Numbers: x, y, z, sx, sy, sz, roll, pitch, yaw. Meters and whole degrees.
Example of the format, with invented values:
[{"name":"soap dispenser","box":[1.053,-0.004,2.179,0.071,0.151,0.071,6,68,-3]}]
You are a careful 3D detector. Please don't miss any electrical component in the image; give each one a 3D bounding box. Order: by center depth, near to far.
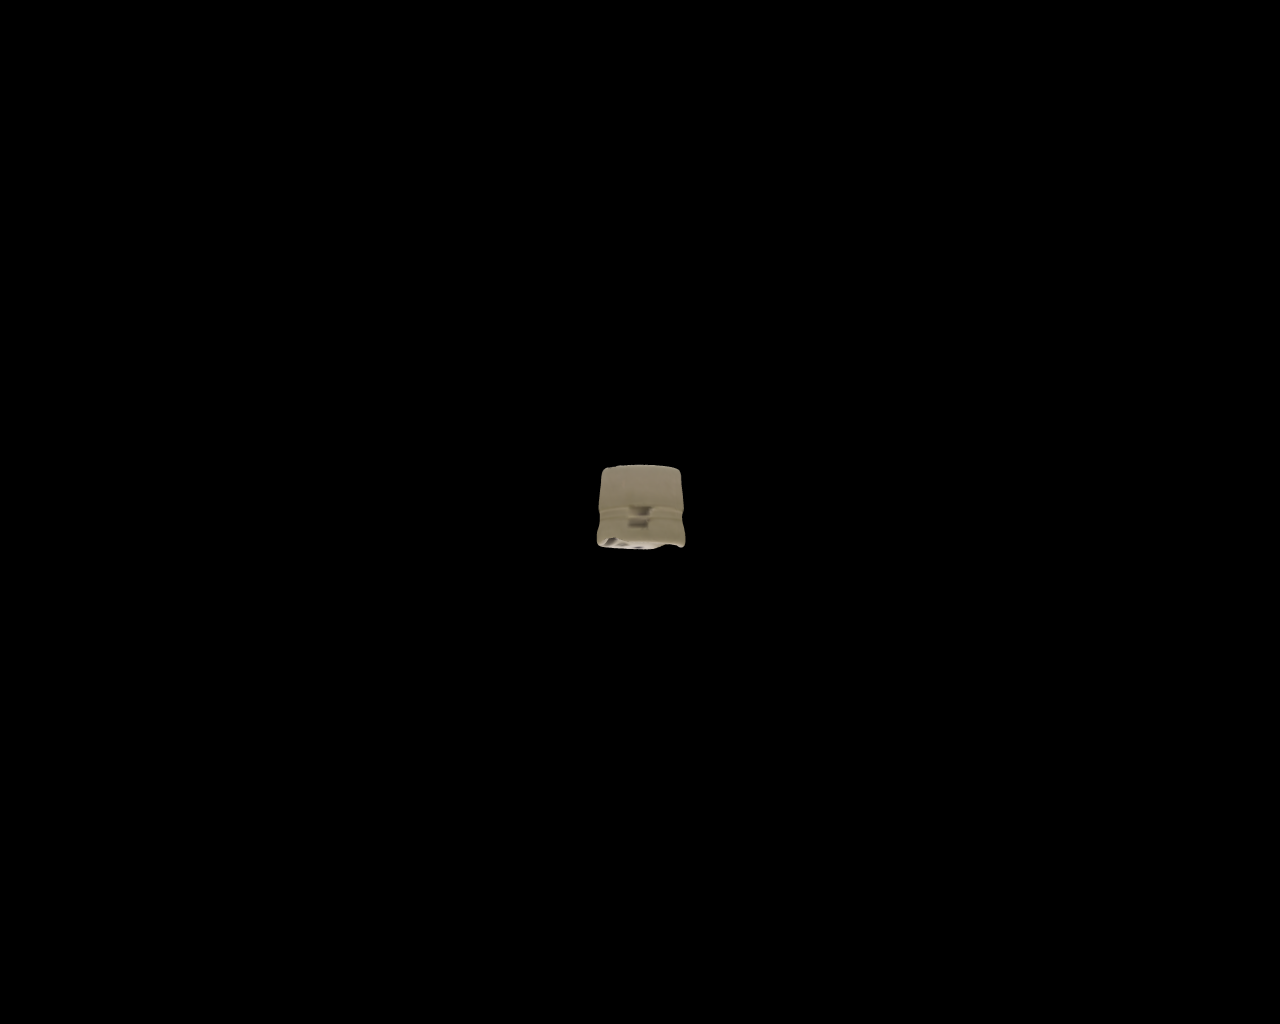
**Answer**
[{"name":"electrical component","box":[0.001,-0.003,0.650,0.055,0.047,0.055,0,-6,0]}]
